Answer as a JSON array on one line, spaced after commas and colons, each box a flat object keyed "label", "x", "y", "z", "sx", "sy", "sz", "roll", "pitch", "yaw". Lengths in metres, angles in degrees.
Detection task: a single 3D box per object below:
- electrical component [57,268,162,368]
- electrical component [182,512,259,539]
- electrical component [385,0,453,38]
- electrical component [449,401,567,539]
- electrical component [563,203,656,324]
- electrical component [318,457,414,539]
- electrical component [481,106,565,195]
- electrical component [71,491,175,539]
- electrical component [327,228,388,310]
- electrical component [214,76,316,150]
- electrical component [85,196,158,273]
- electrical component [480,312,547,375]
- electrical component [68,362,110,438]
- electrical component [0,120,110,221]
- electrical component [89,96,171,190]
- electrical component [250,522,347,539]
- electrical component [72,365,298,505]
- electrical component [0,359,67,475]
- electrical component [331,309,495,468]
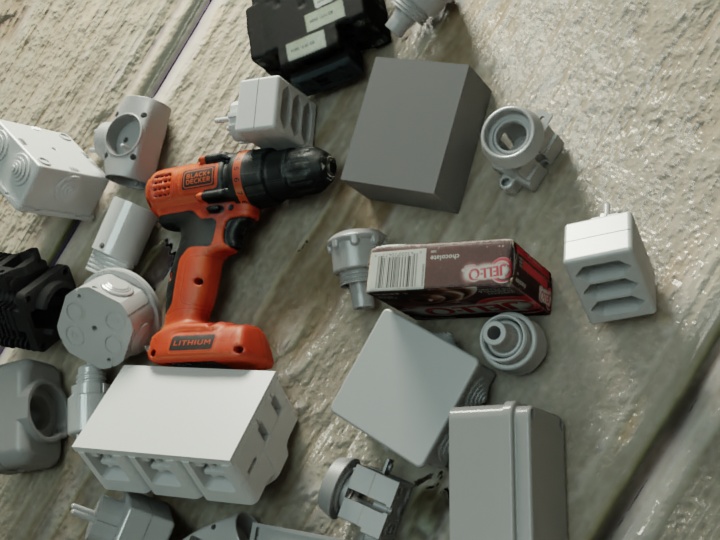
[{"label": "electrical component", "x": -0.217, "y": 0.042, "z": 0.930, "sx": 0.080, "sy": 0.051, "sz": 0.080, "roll": 5, "pitch": 108, "yaw": 17}, {"label": "electrical component", "x": -0.107, "y": 0.241, "z": 0.835, "sx": 0.077, "sy": 0.043, "sz": 0.079, "roll": -33, "pitch": 63, "yaw": 16}, {"label": "electrical component", "x": 0.046, "y": -0.222, "z": 0.891, "sx": 0.062, "sy": 0.048, "sz": 0.048, "roll": -51, "pitch": 60, "yaw": 13}, {"label": "electrical component", "x": 0.102, "y": 0.150, "z": 0.734, "sx": 0.057, "sy": 0.078, "sz": 0.113, "roll": -7, "pitch": 73, "yaw": 28}, {"label": "electrical component", "x": 0.176, "y": -0.014, "z": 0.756, "sx": 0.047, "sy": 0.065, "sz": 0.076, "roll": -12, "pitch": 41, "yaw": 24}, {"label": "electrical component", "x": 0.003, "y": 0.168, "z": 0.799, "sx": 0.055, "sy": 0.048, "sz": 0.066, "roll": 19, "pitch": 85, "yaw": 23}, {"label": "electrical component", "x": 0.120, "y": -0.094, "z": 0.808, "sx": 0.048, "sy": 0.055, "sz": 0.066, "roll": 32, "pitch": 92, "yaw": 31}, {"label": "electrical component", "x": -0.195, "y": 0.203, "z": 0.859, "sx": 0.077, "sy": 0.066, "sz": 0.047, "roll": 24, "pitch": 86, "yaw": -14}, {"label": "electrical component", "x": 0.000, "y": 0.000, "z": 0.851, "sx": 0.048, "sy": 0.048, "sz": 0.062, "roll": -11, "pitch": 78, "yaw": 24}, {"label": "electrical component", "x": -0.087, "y": -0.128, "z": 0.919, "sx": 0.077, "sy": 0.066, "sz": 0.047, "roll": -3, "pitch": 74, "yaw": 27}, {"label": "electrical component", "x": -0.217, "y": -0.021, "z": 0.968, "sx": 0.043, "sy": 0.043, "sz": 0.081, "roll": 20, "pitch": 85, "yaw": 30}, {"label": "electrical component", "x": 0.106, "y": 0.051, "z": 0.769, "sx": 0.043, "sy": 0.062, "sz": 0.043, "roll": -8, "pitch": 73, "yaw": 26}, {"label": "electrical component", "x": -0.235, "y": 0.112, "z": 0.940, "sx": 0.040, "sy": 0.040, "sz": 0.078, "roll": -13, "pitch": 70, "yaw": 24}, {"label": "electrical component", "x": -0.293, "y": -0.093, "z": 0.998, "sx": 0.100, "sy": 0.100, "sz": 0.048, "roll": 42, "pitch": 109, "yaw": 30}, {"label": "electrical component", "x": -0.220, "y": -0.118, "z": 0.997, "sx": 0.079, "sy": 0.044, "sz": 0.077, "roll": 6, "pitch": 79, "yaw": 29}, {"label": "electrical component", "x": -0.026, "y": 0.234, "z": 0.784, "sx": 0.121, "sy": 0.063, "sz": 0.078, "roll": 3, "pitch": 77, "yaw": 28}, {"label": "electrical component", "x": -0.136, "y": 0.131, "z": 0.857, "sx": 0.150, "sy": 0.061, "sz": 0.089, "roll": 0, "pitch": 43, "yaw": 27}, {"label": "electrical component", "x": -0.301, "y": 0.130, "z": 0.961, "sx": 0.059, "sy": 0.054, "sz": 0.095, "roll": -14, "pitch": 70, "yaw": 23}, {"label": "electrical component", "x": 0.041, "y": 0.090, "z": 0.799, "sx": 0.100, "sy": 0.048, "sz": 0.099, "roll": 29, "pitch": 90, "yaw": 31}]
